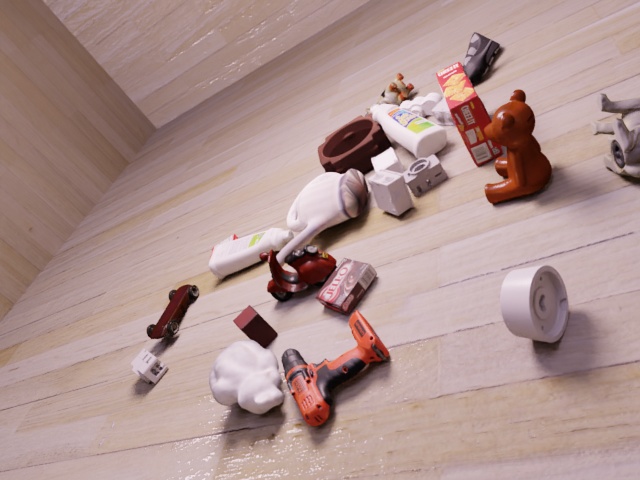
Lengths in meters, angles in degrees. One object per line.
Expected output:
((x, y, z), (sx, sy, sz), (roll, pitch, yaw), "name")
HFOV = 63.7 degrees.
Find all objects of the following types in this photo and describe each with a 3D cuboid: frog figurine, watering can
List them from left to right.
((-0.140, 0.266, 0.978), (0.138, 0.121, 0.160), (-24, 15, -13), "frog figurine")
((0.004, -0.065, 1.295), (0.222, 0.102, 0.356), (-17, 36, 31), "watering can")
